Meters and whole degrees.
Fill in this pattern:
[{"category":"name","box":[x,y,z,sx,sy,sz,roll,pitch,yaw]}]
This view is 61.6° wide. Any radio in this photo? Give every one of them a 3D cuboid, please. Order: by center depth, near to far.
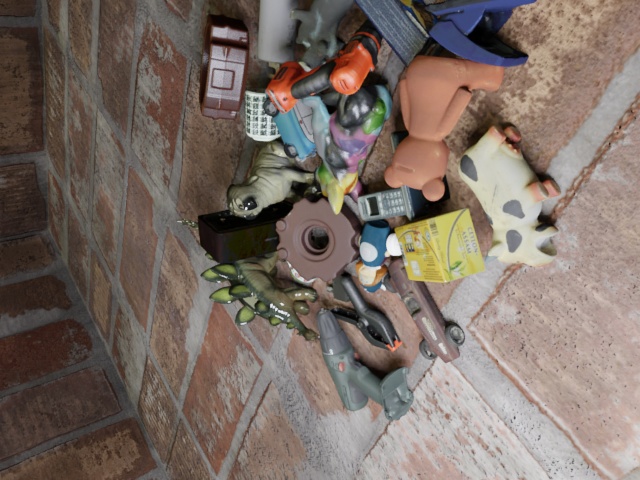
[{"category":"radio","box":[-0.140,-0.024,1.161,0.131,0.229,0.073,31,125,48]}]

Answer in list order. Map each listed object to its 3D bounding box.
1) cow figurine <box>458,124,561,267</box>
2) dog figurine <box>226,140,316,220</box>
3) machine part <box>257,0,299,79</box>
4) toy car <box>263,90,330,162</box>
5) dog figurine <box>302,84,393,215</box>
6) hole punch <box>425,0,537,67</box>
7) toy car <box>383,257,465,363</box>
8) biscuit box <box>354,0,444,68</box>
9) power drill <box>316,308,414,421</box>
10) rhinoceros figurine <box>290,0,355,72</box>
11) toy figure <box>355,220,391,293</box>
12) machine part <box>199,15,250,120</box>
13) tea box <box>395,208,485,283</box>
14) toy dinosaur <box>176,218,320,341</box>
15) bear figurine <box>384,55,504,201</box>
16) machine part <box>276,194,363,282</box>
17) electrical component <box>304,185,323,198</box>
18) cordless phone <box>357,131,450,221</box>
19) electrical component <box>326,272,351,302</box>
[{"category":"cow figurine","box":[0.263,-0.049,0.752,0.127,0.085,0.195,-42,71,44]},{"category":"dog figurine","box":[-0.128,-0.136,1.134,0.172,0.190,0.121,52,137,29]},{"category":"machine part","box":[-0.081,-0.440,1.059,0.079,0.079,0.243,33,126,42]},{"category":"toy car","box":[-0.033,-0.241,1.051,0.103,0.109,0.161,-18,98,35]},{"category":"dog figurine","box":[0.055,-0.158,0.964,0.192,0.108,0.219,6,110,48]},{"category":"hole punch","box":[0.212,-0.272,0.704,0.116,0.142,0.092,11,115,38]},{"category":"toy car","box":[0.179,0.123,0.949,0.089,0.053,0.202,-42,68,47]},{"category":"biscuit box","box":[0.118,-0.363,0.844,0.203,0.059,0.062,59,142,19]},{"category":"power drill","box":[0.081,0.258,1.073,0.208,0.086,0.231,10,122,46]},{"category":"rhinoceros figurine","box":[0.008,-0.389,0.974,0.112,0.073,0.190,48,135,15]},{"category":"toy figure","box":[0.099,0.037,1.016,0.064,0.058,0.154,46,138,52]},{"category":"machine part","box":[-0.214,-0.381,1.187,0.202,0.087,0.200,-117,35,-55]},{"category":"tea box","box":[0.181,0.011,0.836,0.169,0.068,0.098,171,83,-80]},{"category":"toy dinosaur","box":[-0.165,0.081,1.254,0.472,0.198,0.105,43,130,32]},{"category":"bear figurine","box":[0.172,-0.164,0.780,0.120,0.132,0.195,23,118,46]},{"category":"machine part","box":[-0.002,-0.003,1.068,0.180,0.056,0.179,4,102,20]},{"category":"electrical component","box":[0.001,-0.066,1.112,0.078,0.045,0.102,38,130,40]},{"category":"cordless phone","box":[0.120,-0.103,0.920,0.184,0.089,0.146,-8,96,57]},{"category":"electrical component","box":[0.047,0.096,1.131,0.094,0.021,0.063,14,113,49]}]
